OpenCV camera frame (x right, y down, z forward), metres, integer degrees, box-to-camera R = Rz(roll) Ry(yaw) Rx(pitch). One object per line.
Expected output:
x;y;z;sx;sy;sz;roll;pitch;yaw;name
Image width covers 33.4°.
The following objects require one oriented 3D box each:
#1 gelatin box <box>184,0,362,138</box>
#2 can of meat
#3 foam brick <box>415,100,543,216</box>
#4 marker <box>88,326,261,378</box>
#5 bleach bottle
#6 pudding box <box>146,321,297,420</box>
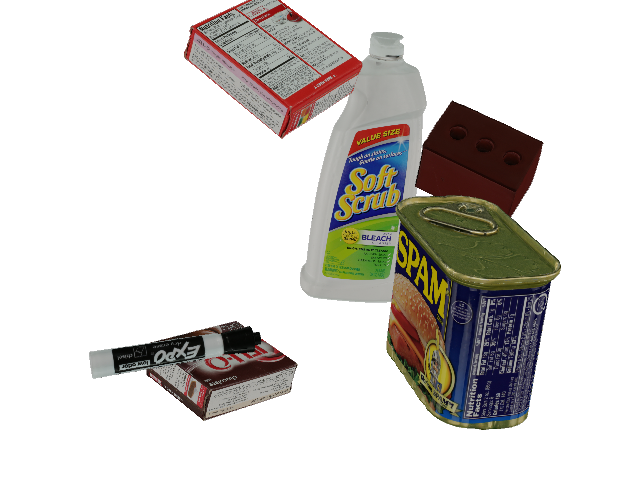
-0.030;-0.114;0.680;0.089;0.030;0.073;40;50;16;gelatin box
0.072;0.034;0.537;0.057;0.084;0.102;-3;24;-16;can of meat
0.118;-0.056;0.796;0.078;0.053;0.051;27;-32;13;foam brick
-0.101;0.078;0.753;0.121;0.020;0.020;-8;2;-14;marker
0.041;-0.068;0.997;0.102;0.251;0.068;4;22;-2;bleach bottle
-0.092;0.119;0.997;0.090;0.039;0.113;29;29;37;pudding box
